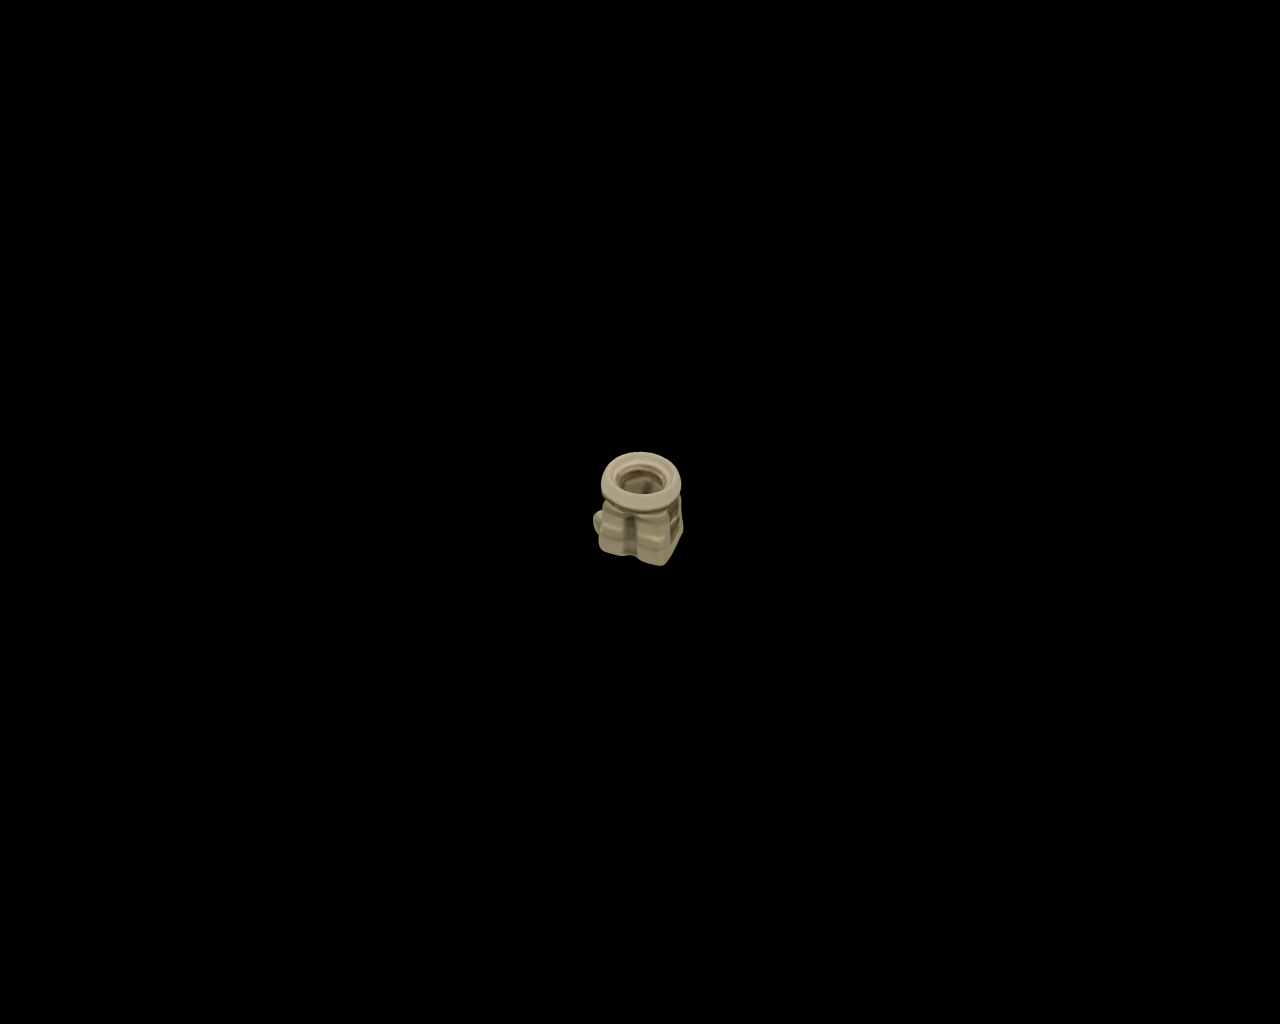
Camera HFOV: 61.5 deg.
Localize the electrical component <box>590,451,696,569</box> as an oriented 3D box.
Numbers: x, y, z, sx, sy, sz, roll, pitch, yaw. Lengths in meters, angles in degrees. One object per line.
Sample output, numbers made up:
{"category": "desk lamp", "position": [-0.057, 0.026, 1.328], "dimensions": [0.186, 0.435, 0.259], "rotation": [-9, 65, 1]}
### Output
{"category": "electrical component", "position": [0.001, -0.003, 0.650], "dimensions": [0.066, 0.055, 0.048], "rotation": [14, 44, 15]}
